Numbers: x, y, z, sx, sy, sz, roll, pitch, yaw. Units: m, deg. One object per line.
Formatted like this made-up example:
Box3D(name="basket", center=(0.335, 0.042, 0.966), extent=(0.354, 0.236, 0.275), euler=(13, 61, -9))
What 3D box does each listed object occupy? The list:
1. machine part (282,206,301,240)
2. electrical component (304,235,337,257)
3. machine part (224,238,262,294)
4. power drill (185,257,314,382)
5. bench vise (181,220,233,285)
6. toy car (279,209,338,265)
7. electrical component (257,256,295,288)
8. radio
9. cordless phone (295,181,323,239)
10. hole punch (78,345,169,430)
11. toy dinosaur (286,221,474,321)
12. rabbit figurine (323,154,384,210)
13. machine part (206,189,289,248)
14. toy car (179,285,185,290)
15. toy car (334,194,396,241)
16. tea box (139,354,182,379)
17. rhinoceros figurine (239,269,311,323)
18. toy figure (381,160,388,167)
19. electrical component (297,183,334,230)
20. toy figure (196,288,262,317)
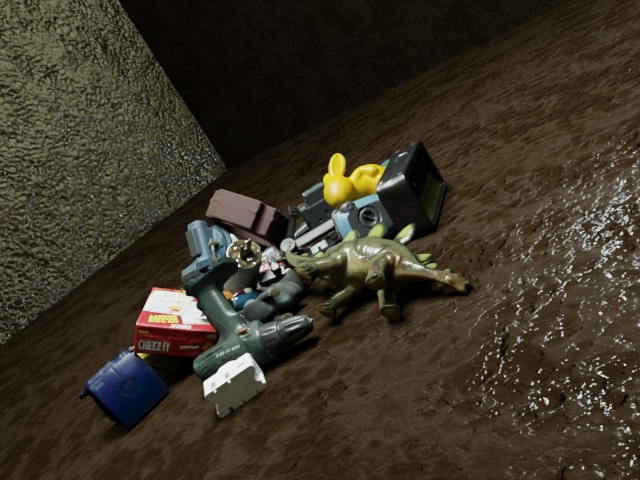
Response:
Box3D(name="machine part", center=(-0.075, -0.016, 1.362), extent=(0.039, 0.138, 0.084), euler=(12, 13, -5))
Box3D(name="electrical component", center=(0.012, 0.036, 1.169), extent=(0.075, 0.047, 0.119), euler=(-33, 17, -2))
Box3D(name="machine part", center=(-0.172, 0.077, 1.180), extent=(0.079, 0.079, 0.243), euler=(-44, -16, -34))
Box3D(name="power drill", center=(-0.142, 0.133, 0.961), extent=(0.232, 0.207, 0.086), euler=(-36, -19, 11))
Box3D(name="bench vise", center=(-0.255, 0.053, 1.425), extent=(0.240, 0.224, 0.129), euler=(-3, -31, -50))
Box3D(name="toy car", center=(-0.003, -0.004, 1.251), extent=(0.202, 0.053, 0.089), euler=(-29, -28, -3))
Box3D(name="electrical component", center=(-0.092, 0.077, 1.155), extent=(0.078, 0.102, 0.045), euler=(-23, 54, 9))
Box3D(name="radio", center=(0.194, -0.110, 1.120), extent=(0.073, 0.131, 0.230), euler=(-25, 18, 28))
Box3D(name="cordless phone", center=(-0.023, -0.060, 1.414), extent=(0.184, 0.089, 0.146), euler=(-43, -4, -5))
Box3D(name="hole punch", center=(-0.370, 0.286, 1.032), extent=(0.092, 0.115, 0.142), euler=(4, 38, 49))
Box3D(name="toy dinosaur", center=(0.061, 0.047, 0.957), extent=(0.472, 0.104, 0.198), euler=(5, 30, 44))
Box3D(name="rabbit figurine", center=(0.075, -0.123, 1.211), extent=(0.173, 0.162, 0.121), euler=(-21, -32, -37))
Box3D(name="machine part", center=(-0.189, -0.052, 1.450), extent=(0.202, 0.200, 0.087), euler=(20, 81, 23))
Box3D(name="toy car", center=(-0.351, 0.151, 1.462), extent=(0.073, 0.056, 0.202), euler=(-37, 15, 7))
Box3D(name="toy car", center=(0.097, -0.037, 1.143), extent=(0.162, 0.109, 0.103), euler=(-30, -3, -24))
Box3D(name="tea box", center=(-0.384, 0.274, 1.151), extent=(0.170, 0.068, 0.098), euler=(-31, 18, -3))
Box3D(name="rhinoceros figurine", center=(-0.096, 0.131, 1.067), extent=(0.190, 0.073, 0.112), euler=(-39, 8, -16))
Box3D(name="toy figure", center=(0.184, -0.153, 1.347), extent=(0.089, 0.082, 0.180), euler=(-38, 19, 20))
Box3D(name="electrical component", center=(0.013, -0.070, 1.316), extent=(0.115, 0.134, 0.058), euler=(-34, 19, -4))
Box3D(name="toy figure", center=(-0.179, 0.131, 1.106), extent=(0.154, 0.064, 0.058), euler=(-1, -9, -41))
